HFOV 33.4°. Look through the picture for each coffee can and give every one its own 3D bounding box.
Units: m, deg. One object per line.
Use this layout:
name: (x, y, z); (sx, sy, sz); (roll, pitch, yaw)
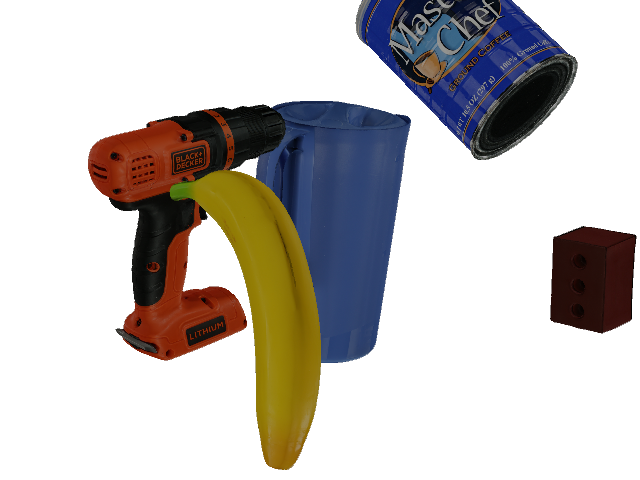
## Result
coffee can: (0.109, -0.146, 0.812); (0.102, 0.140, 0.103); (-34, -22, -16)

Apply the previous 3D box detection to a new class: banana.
banana: (-0.033, 0.029, 0.611); (0.037, 0.198, 0.070); (5, -39, -39)

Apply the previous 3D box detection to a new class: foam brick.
foam brick: (0.231, 0.033, 0.906); (0.053, 0.078, 0.051); (12, 22, 42)

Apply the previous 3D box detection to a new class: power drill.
power drill: (-0.099, -0.011, 0.856); (0.184, 0.188, 0.057); (-19, 27, -41)

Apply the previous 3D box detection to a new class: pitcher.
pitcher: (0.003, -0.008, 1.025); (0.149, 0.243, 0.145); (1, 18, -9)
